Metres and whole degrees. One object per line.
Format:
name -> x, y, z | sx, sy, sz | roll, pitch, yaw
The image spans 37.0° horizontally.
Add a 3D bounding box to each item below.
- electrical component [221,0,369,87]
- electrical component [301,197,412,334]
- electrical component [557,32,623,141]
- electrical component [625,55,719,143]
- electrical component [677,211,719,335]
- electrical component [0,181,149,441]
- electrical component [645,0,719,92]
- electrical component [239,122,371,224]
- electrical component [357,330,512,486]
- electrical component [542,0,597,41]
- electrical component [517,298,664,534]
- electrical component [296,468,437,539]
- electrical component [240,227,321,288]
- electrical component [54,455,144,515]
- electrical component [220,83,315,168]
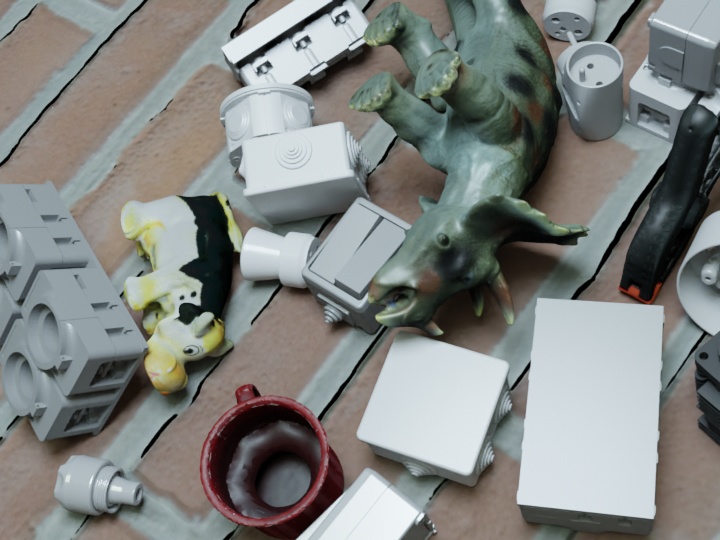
electrical component -> -0.053, -0.197, 0.944 | 0.121, 0.079, 0.063 | -34, 92, -4
electrical component -> 0.000, 0.000, 0.844 | 0.062, 0.061, 0.096 | 31, 75, 24
electrical component -> 0.183, -0.157, 0.867 | 0.043, 0.077, 0.079 | -20, 62, 3
electrical component -> 0.308, -0.183, 0.861 | 0.105, 0.060, 0.186 | 31, 75, 24
electrical component -> 0.279, 0.004, 0.761 | 0.099, 0.099, 0.064 | 17, 63, 20
electrical component -> -0.254, 0.030, 0.857 | 0.186, 0.060, 0.105 | 53, 126, 27
electrical component -> 0.264, -0.191, 0.804 | 0.061, 0.061, 0.096 | 29, 74, 23
electrical component -> -0.043, -0.078, 0.870 | 0.100, 0.099, 0.048 | -10, 76, 8
electrical component -> 0.057, 0.103, 0.789 | 0.100, 0.048, 0.099 | 16, 69, 19
electrical component -> 0.182, -0.231, 0.921 | 0.045, 0.045, 0.055 | 8, 68, 16
electrical component -> 0.164, 0.103, 0.757 | 0.089, 0.061, 0.150 | 3, 66, 14
electrical component -> -0.002, 0.194, 0.752 | 0.061, 0.061, 0.096 | 35, 77, 25
electrical component -> -0.063, -0.010, 0.872 | 0.055, 0.045, 0.045 | 7, 67, 15
electrical component -> -0.197, 0.166, 0.820 | 0.062, 0.043, 0.043 | 7, 67, 14
electrical component -> -0.077, -0.119, 0.908 | 0.080, 0.080, 0.051 | -11, 68, 7
